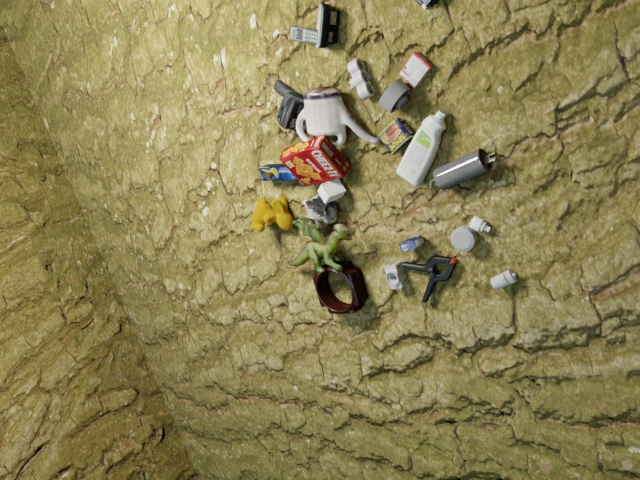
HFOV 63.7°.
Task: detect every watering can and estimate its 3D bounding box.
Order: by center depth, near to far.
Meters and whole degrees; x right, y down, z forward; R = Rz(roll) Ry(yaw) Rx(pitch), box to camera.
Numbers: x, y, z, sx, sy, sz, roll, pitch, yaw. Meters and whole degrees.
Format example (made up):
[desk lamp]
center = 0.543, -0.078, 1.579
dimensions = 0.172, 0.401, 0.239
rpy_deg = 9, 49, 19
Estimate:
[watering can]
center = 0.054, -0.433, 1.830
dimensions = 0.348, 0.105, 0.221
rpy_deg = 6, 114, 33

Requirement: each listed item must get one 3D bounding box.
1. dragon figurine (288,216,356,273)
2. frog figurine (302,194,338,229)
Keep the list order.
[dragon figurine]
center = -0.024, 0.006, 2.002
dimensions = 0.408, 0.124, 0.239
rpy_deg = -5, 118, 39
[frog figurine]
center = 0.006, -0.101, 2.012
dimensions = 0.138, 0.125, 0.156
rpy_deg = 19, 155, 21
